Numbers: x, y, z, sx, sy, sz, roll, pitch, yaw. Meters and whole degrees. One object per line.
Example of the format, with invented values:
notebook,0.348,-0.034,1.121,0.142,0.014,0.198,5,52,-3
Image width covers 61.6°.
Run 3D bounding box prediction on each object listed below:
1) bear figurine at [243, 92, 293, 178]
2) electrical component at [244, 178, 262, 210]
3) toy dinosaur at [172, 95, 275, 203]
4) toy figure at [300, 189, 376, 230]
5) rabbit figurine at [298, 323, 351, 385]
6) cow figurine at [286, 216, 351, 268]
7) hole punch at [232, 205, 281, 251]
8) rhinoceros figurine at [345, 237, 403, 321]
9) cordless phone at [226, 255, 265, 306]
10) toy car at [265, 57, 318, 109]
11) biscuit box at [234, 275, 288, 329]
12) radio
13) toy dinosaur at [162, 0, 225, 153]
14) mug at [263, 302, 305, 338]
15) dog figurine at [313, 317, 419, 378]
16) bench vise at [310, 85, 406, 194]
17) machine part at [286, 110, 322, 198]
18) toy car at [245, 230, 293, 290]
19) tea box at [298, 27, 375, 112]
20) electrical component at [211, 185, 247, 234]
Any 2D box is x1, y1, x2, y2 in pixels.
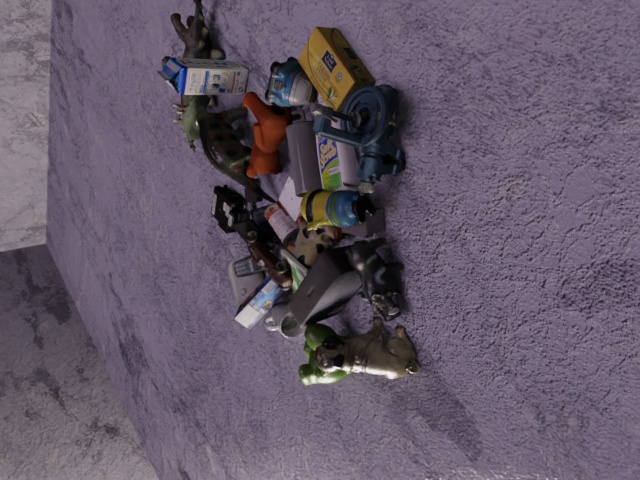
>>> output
bear figurine,-0.137,-0.262,1.366,0.132,0.120,0.195,57,143,27
electrical component,-0.190,-0.130,1.539,0.063,0.021,0.094,6,106,49
toy dinosaur,-0.258,-0.252,1.451,0.405,0.192,0.131,59,140,22
toy figure,0.034,-0.069,1.146,0.180,0.082,0.089,-3,91,51
rabbit figurine,0.016,0.275,1.310,0.159,0.121,0.170,8,136,21
cow figurine,-0.003,-0.004,1.304,0.127,0.085,0.194,51,138,25
hole punch,-0.164,-0.032,1.503,0.142,0.092,0.115,-10,123,48
rhinoceros figurine,0.123,0.084,1.155,0.073,0.112,0.190,-12,112,46
cordless phone,-0.184,0.110,1.562,0.184,0.089,0.146,-17,87,46
toy car,-0.054,-0.353,1.228,0.103,0.161,0.109,20,112,11
biscuit box,-0.162,0.164,1.514,0.059,0.063,0.202,38,120,-11
radio,0.026,0.107,1.265,0.073,0.131,0.229,57,138,23
toy dinosaur,-0.378,-0.492,1.595,0.199,0.105,0.470,44,136,29
mug,-0.105,0.218,1.483,0.107,0.109,0.080,28,134,60
dog figurine,0.100,0.264,1.177,0.173,0.190,0.121,14,112,46
bench vise,0.070,-0.206,1.050,0.129,0.240,0.223,31,108,45
machine part,-0.031,-0.190,1.275,0.079,0.079,0.243,-13,83,51
toy car,-0.141,0.054,1.418,0.202,0.053,0.089,42,158,32
tea box,0.033,-0.366,1.164,0.170,0.068,0.098,59,139,21
electrical component,-0.272,-0.087,1.624,0.134,0.058,0.114,42,133,34
